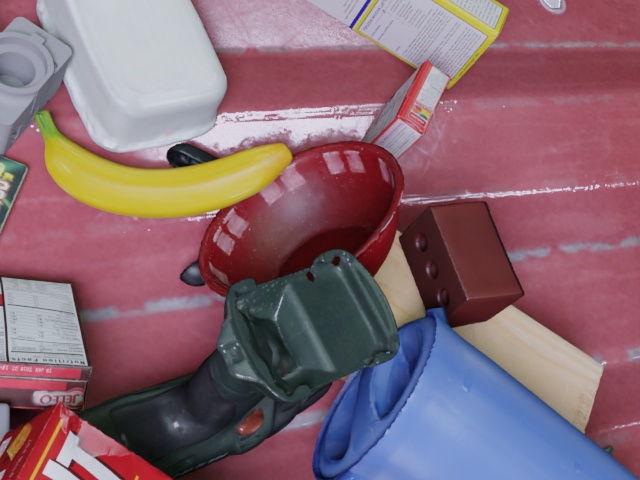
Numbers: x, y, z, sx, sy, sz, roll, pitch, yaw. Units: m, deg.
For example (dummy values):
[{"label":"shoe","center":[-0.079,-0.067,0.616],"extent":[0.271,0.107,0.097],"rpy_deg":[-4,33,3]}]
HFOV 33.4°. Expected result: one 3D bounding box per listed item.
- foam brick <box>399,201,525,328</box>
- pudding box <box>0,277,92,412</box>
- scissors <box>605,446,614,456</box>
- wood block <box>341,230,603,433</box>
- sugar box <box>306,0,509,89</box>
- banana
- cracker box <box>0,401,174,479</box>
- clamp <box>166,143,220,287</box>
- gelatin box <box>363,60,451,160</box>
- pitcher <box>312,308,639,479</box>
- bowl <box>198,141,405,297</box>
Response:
[{"label":"foam brick","center":[0.101,0.019,0.771],"extent":[0.051,0.053,0.078],"rpy_deg":[-7,65,-30]},{"label":"pudding box","center":[-0.200,0.064,0.689],"extent":[0.089,0.039,0.113],"rpy_deg":[8,25,-23]},{"label":"scissors","center":[0.178,0.234,0.827],"extent":[0.201,0.016,0.096],"rpy_deg":[-13,72,-31]},{"label":"wood block","center":[0.100,0.090,0.821],"extent":[0.206,0.091,0.090],"rpy_deg":[33,53,-6]},{"label":"sugar box","center":[0.073,-0.219,0.975],"extent":[0.176,0.093,0.048],"rpy_deg":[33,54,-7]},{"label":"banana","center":[-0.121,-0.049,0.792],"extent":[0.198,0.070,0.037],"rpy_deg":[8,17,3]},{"label":"cracker box","center":[-0.100,0.213,0.562],"extent":[0.213,0.072,0.164],"rpy_deg":[40,41,-20]},{"label":"clamp","center":[-0.040,-0.012,0.843],"extent":[0.171,0.039,0.120],"rpy_deg":[7,67,-15]},{"label":"gelatin box","center":[0.069,-0.100,0.910],"extent":[0.030,0.089,0.073],"rpy_deg":[34,54,-9]},{"label":"pitcher","center":[0.120,0.173,0.708],"extent":[0.242,0.149,0.145],"rpy_deg":[36,10,-10]},{"label":"bowl","center":[-0.005,0.001,0.767],"extent":[0.055,0.162,0.162],"rpy_deg":[59,45,-34]}]
